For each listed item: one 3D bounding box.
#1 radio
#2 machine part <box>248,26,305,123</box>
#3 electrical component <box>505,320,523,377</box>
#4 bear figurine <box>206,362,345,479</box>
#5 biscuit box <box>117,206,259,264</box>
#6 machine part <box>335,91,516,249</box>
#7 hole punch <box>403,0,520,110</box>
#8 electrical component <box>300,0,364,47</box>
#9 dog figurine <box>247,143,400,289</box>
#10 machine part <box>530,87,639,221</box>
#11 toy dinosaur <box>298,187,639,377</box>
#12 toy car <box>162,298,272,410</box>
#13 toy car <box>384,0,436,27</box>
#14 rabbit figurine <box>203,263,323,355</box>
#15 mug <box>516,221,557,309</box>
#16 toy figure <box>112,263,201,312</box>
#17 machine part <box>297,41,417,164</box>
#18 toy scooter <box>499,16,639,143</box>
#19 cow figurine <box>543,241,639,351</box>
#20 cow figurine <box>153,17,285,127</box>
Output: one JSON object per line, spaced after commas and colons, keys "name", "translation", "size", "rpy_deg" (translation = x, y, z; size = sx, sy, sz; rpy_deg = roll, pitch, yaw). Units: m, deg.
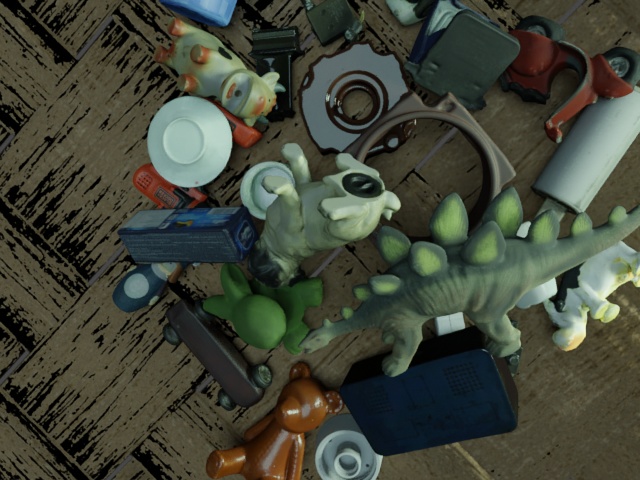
{"name": "radio", "translation": [0.156, 0.218, 0.764], "size": [0.230, 0.073, 0.131], "rpy_deg": [-24, 99, 27]}
{"name": "machine part", "translation": [-0.064, -0.245, 0.796], "size": [0.084, 0.039, 0.138], "rpy_deg": [0, 94, 1]}
{"name": "electrical component", "translation": [0.274, 0.165, 0.780], "size": [0.021, 0.063, 0.094], "rpy_deg": [12, 96, 6]}
{"name": "bear figurine", "translation": [-0.061, 0.290, 0.804], "size": [0.120, 0.132, 0.195], "rpy_deg": [38, 106, 29]}
{"name": "biscuit box", "translation": [-0.188, -0.006, 0.767], "size": [0.203, 0.059, 0.062], "rpy_deg": [0, 128, 27]}
{"name": "machine part", "translation": [0.134, -0.077, 0.710], "size": [0.201, 0.087, 0.201], "rpy_deg": [-40, 96, 16]}
{"name": "hole punch", "translation": [0.188, -0.257, 0.732], "size": [0.142, 0.092, 0.115], "rpy_deg": [17, 131, -25]}
{"name": "electrical component", "translation": [0.021, -0.326, 0.773], "size": [0.078, 0.045, 0.102], "rpy_deg": [-22, 92, 7]}
{"name": "dog figurine", "translation": [-0.002, -0.005, 0.682], "size": [0.172, 0.121, 0.190], "rpy_deg": [22, 133, 14]}
{"name": "machine part", "translation": [0.370, -0.123, 0.734], "size": [0.079, 0.079, 0.243], "rpy_deg": [31, 99, 3]}
{"name": "toy dinosaur", "translation": [0.189, 0.043, 0.644], "size": [0.472, 0.105, 0.198], "rpy_deg": [-20, 125, 6]}
{"name": "toy car", "translation": [-0.161, 0.176, 0.842], "size": [0.089, 0.053, 0.202], "rpy_deg": [-38, 94, 20]}
{"name": "toy car", "translation": [0.182, -0.379, 0.744], "size": [0.202, 0.056, 0.073], "rpy_deg": [-34, 84, 8]}
{"name": "rabbit figurine", "translation": [-0.079, 0.092, 0.763], "size": [0.159, 0.170, 0.121], "rpy_deg": [29, 98, 3]}
{"name": "mug", "translation": [0.271, 0.044, 0.754], "size": [0.109, 0.081, 0.107], "rpy_deg": [-38, 72, 40]}
{"name": "toy figure", "translation": [-0.253, 0.053, 0.840], "size": [0.154, 0.058, 0.064], "rpy_deg": [-38, 114, 7]}
{"name": "machine part", "translation": [0.054, -0.196, 0.777], "size": [0.179, 0.056, 0.179], "rpy_deg": [1, 95, 8]}
{"name": "toy scooter", "translation": [0.311, -0.209, 0.716], "size": [0.184, 0.075, 0.135], "rpy_deg": [37, 107, 29]}
{"name": "cow figurine", "translation": [0.369, 0.070, 0.753], "size": [0.167, 0.068, 0.098], "rpy_deg": [-51, 48, 9]}
{"name": "cow figurine", "translation": [-0.136, -0.227, 0.751], "size": [0.195, 0.127, 0.085], "rpy_deg": [47, 118, 36]}
